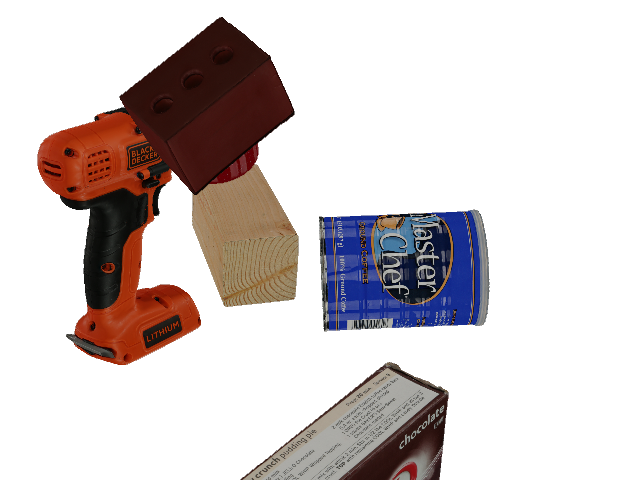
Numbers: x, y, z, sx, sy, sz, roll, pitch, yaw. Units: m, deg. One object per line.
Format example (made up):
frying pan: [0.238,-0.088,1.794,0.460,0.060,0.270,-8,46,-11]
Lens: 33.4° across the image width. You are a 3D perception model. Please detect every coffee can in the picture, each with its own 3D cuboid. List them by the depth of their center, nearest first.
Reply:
coffee can: [0.071,0.027,0.941,0.140,0.103,0.103,-2,0,0]

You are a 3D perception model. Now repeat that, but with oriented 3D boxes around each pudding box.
pudding box: [0.008,0.119,0.464,0.039,0.090,0.113,25,41,31]

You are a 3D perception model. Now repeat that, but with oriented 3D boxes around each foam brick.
foam brick: [-0.064,-0.077,0.612,0.053,0.078,0.051,43,-11,33]

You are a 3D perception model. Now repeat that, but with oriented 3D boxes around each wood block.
wood block: [-0.098,-0.011,1.328,0.090,0.090,0.206,-5,29,-16]

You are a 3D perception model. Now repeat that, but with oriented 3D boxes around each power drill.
power drill: [-0.132,-0.013,0.816,0.057,0.188,0.184,16,26,35]

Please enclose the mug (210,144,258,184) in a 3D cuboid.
mug: [-0.097,-0.116,1.024,0.093,0.081,0.117,20,50,26]
